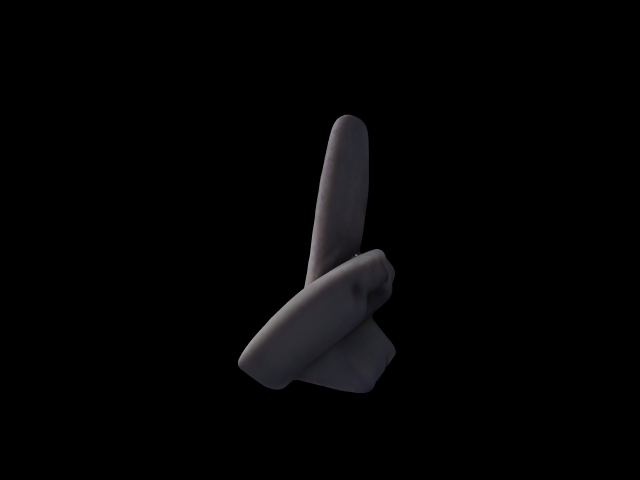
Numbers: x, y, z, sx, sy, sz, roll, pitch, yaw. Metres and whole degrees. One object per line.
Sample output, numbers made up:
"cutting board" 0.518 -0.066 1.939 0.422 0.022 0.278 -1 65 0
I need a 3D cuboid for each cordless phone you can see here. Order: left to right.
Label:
"cordless phone" 0.004 0.001 0.400 0.094 0.185 0.148 1 4 12
